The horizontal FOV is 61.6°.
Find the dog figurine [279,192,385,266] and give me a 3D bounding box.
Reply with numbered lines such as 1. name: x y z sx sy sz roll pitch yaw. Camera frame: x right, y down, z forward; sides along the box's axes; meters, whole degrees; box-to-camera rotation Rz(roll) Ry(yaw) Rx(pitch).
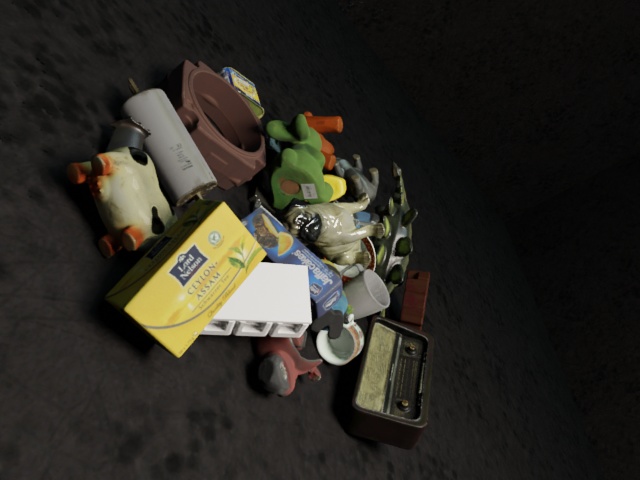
1. dog figurine: -0.003 -0.007 0.994 0.190 0.172 0.121 -5 45 -27

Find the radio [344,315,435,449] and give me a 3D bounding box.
1. radio: 0.130 0.249 0.964 0.131 0.073 0.230 18 38 4

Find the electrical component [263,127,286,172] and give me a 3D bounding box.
1. electrical component: -0.110 -0.206 1.156 0.074 0.048 0.119 39 31 -37

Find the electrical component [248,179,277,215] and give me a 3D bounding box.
1. electrical component: -0.109 -0.075 1.042 0.063 0.021 0.094 44 29 -30

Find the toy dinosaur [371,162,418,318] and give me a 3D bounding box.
1. toy dinosaur: 0.151 0.040 1.203 0.198 0.105 0.471 83 13 -76

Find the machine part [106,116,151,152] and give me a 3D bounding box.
1. machine part: -0.271 -0.105 0.752 0.084 0.039 0.139 19 58 -42

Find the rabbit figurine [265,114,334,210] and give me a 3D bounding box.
1. rabbit figurine: -0.048 -0.163 1.032 0.170 0.121 0.158 -80 152 -44

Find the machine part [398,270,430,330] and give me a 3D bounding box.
1. machine part: 0.210 0.153 1.221 0.179 0.056 0.179 10 90 -80

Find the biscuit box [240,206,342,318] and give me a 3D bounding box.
1. biscuit box: -0.051 0.034 0.870 0.203 0.059 0.062 41 -24 24

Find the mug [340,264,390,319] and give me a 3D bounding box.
1. mug: 0.065 0.107 1.057 0.081 0.107 0.109 0 59 -61

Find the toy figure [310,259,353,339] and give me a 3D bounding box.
1. toy figure: 0.008 0.099 0.942 0.082 0.089 0.180 52 4 -21

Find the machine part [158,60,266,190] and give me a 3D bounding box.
1. machine part: -0.191 -0.207 0.966 0.200 0.087 0.201 34 33 -41

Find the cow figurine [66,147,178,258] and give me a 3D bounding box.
1. cow figurine: -0.223 -0.027 0.697 0.127 0.086 0.194 -38 109 -54

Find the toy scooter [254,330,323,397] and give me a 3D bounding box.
1. toy scooter: -0.048 0.158 0.834 0.135 0.075 0.184 33 37 -46

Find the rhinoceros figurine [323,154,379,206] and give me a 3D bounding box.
1. rhinoceros figurine: 0.071 -0.144 1.293 0.191 0.073 0.111 38 -33 48

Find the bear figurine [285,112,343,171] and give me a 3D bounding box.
1. bear figurine: -0.006 -0.210 1.208 0.196 0.132 0.120 14 89 -76

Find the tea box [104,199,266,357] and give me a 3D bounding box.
1. tea box: -0.158 0.042 0.650 0.169 0.068 0.098 -52 126 -21

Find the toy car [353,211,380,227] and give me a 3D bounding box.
1. toy car: 0.058 -0.023 1.178 0.109 0.102 0.162 7 10 -30

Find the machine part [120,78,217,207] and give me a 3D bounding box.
1. machine part: -0.232 -0.141 0.825 0.243 0.079 0.079 60 25 2
